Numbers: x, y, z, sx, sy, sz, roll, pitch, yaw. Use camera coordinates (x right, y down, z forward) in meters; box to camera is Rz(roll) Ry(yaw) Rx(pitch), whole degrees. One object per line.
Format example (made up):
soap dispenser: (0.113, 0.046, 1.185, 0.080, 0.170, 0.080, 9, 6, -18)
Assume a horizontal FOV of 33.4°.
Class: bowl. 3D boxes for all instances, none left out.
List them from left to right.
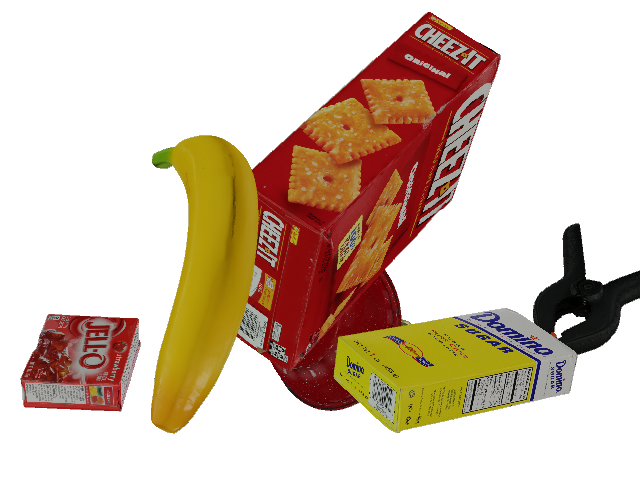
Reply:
bowl: (-0.002, 0.083, 1.038, 0.162, 0.162, 0.055, 0, -11, 39)

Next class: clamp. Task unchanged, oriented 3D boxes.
clamp: (0.249, 0.048, 1.020, 0.171, 0.039, 0.120, -36, 42, -28)

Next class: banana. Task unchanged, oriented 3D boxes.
banana: (-0.060, 0.005, 0.560, 0.037, 0.198, 0.070, 24, -52, -27)

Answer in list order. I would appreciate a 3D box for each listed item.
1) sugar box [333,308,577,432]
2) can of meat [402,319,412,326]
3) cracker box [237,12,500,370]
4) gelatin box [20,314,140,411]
sugar box: (0.110, 0.100, 0.862, 0.175, 0.048, 0.093, -10, 27, -29)
can of meat: (0.070, 0.153, 1.346, 0.102, 0.084, 0.057, -6, 27, -22)
cracker box: (0.028, -0.032, 0.737, 0.072, 0.164, 0.213, 35, 55, 16)
gelatin box: (-0.180, 0.091, 0.813, 0.073, 0.030, 0.089, 3, 30, 0)
